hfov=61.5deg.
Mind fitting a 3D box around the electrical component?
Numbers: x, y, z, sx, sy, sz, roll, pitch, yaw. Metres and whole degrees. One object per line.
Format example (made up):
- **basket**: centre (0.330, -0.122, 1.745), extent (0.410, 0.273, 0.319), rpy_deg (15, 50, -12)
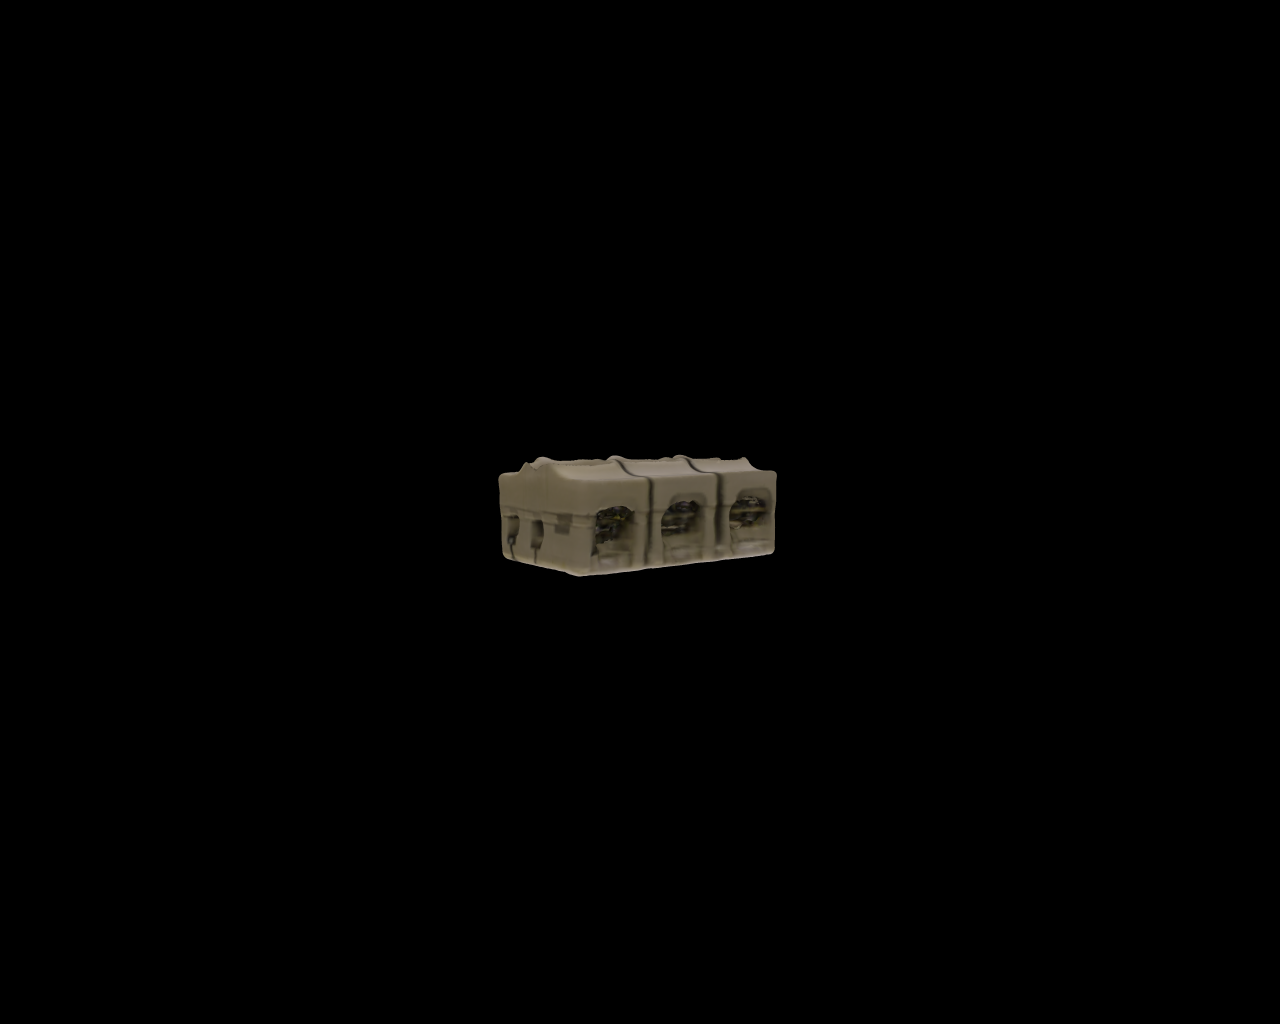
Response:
- **electrical component**: centre (0.001, -0.003, 0.650), extent (0.150, 0.061, 0.089), rpy_deg (-3, 5, -37)
